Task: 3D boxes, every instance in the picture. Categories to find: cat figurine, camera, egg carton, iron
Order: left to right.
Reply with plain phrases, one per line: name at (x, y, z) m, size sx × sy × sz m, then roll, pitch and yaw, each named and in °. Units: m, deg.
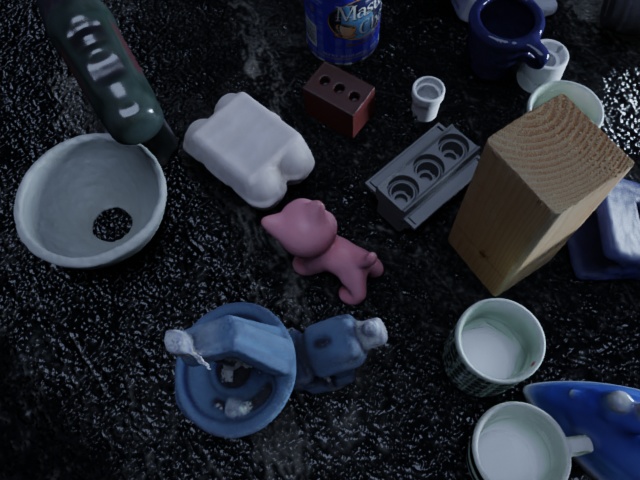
egg carton at (-0.084, -0.107, 0.686) m, size 0.150 × 0.069 × 0.107 m, roll 38°, pitch 72°, yaw 16°
cat figurine at (0.006, 0.002, 0.609) m, size 0.127 × 0.118 × 0.067 m, roll 27°, pitch 70°, yaw 13°
camera at (0.450, -0.319, 0.748) m, size 0.136 × 0.101 × 0.143 m, roll 9°, pitch 67°, yaw 5°
iron at (0.320, 0.185, 0.507) m, size 0.258 × 0.141 × 0.119 m, roll 25°, pitch 69°, yaw 12°

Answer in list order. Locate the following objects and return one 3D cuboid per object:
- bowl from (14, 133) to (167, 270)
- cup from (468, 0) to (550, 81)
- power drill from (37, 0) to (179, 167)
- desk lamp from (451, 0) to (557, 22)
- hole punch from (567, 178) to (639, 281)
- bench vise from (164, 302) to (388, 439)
bowl at (-0.250, -0.034, 0.655) m, size 0.167 × 0.075 × 0.167 m, roll 0°, pitch 66°, yaw 1°
cup at (0.234, -0.240, 0.722) m, size 0.092 × 0.095 × 0.117 m, roll -34°, pitch 69°, yaw -12°
power drill at (-0.236, -0.179, 0.645) m, size 0.076 × 0.208 × 0.229 m, roll -31°, pitch 69°, yaw -11°
desk lamp at (0.217, -0.384, 0.721) m, size 0.203 × 0.213 × 0.118 m, roll -10°, pitch 66°, yaw -3°
hole punch at (0.332, -0.016, 0.623) m, size 0.101 × 0.091 × 0.108 m, roll 0°, pitch 66°, yaw 2°
bench vise at (-0.048, 0.091, 0.515) m, size 0.207 × 0.220 × 0.121 m, roll -31°, pitch 69°, yaw -11°
